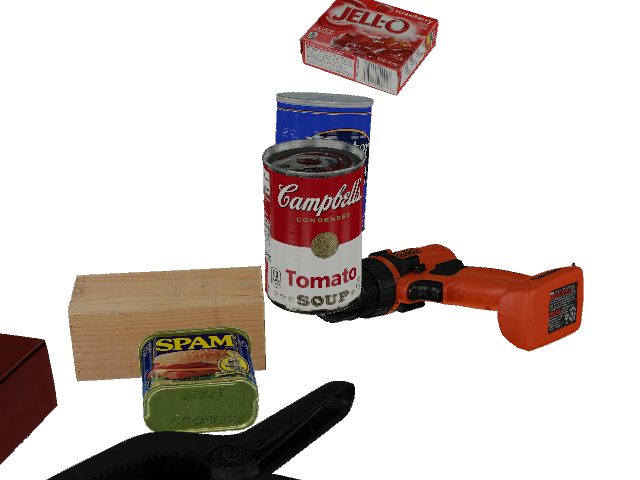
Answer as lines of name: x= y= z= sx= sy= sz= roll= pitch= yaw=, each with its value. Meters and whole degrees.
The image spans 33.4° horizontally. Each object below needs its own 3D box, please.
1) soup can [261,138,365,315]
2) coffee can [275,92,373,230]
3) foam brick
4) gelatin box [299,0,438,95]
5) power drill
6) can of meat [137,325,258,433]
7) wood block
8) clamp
soup can: x=-0.005 y=-0.010 z=0.718 sx=0.068 sy=0.102 sz=0.068 roll=0 pitch=24 yaw=0
coffee can: x=0.001 y=-0.084 z=1.138 sx=0.103 sy=0.140 sz=0.103 roll=3 pitch=12 yaw=-1
foam brick: x=-0.213 y=0.101 z=0.678 sx=0.053 sy=0.051 sz=0.078 roll=6 pitch=29 yaw=22
gelatin box: x=0.039 y=-0.161 z=0.858 sx=0.089 sy=0.030 sz=0.073 roll=22 pitch=52 yaw=20
power drill: x=0.108 y=0.044 z=0.890 sx=0.188 sy=0.057 sz=0.184 roll=11 pitch=17 yaw=39
can of meat: x=-0.106 y=0.122 z=0.924 sx=0.102 sy=0.057 sz=0.084 roll=-3 pitch=27 yaw=-9
wood block: x=-0.166 y=0.091 z=1.179 sx=0.206 sy=0.091 sz=0.090 roll=-2 pitch=25 yaw=-4
clamp: x=-0.046 y=0.125 z=0.576 sx=0.209 sy=0.036 sz=0.165 roll=-1 pitch=20 yaw=-13
